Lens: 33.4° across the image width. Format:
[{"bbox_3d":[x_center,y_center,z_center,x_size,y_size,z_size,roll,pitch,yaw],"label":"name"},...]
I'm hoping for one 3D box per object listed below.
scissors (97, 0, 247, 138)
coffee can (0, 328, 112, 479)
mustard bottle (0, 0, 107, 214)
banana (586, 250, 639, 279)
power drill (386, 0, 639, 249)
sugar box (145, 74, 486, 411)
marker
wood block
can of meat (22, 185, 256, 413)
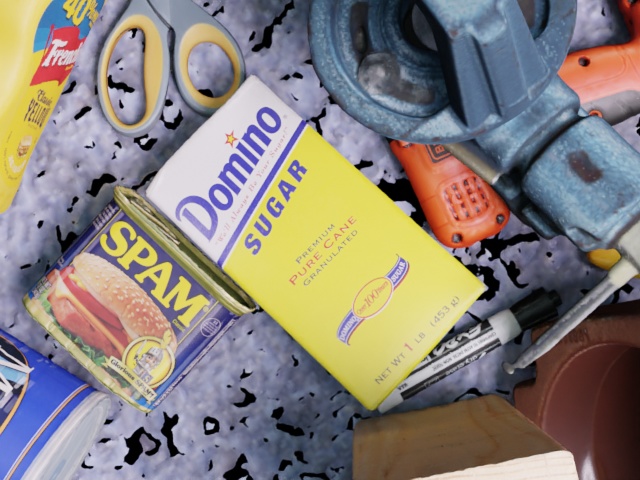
[{"bbox_3d":[-0.080,-0.157,0.624,0.096,0.016,0.202,10,88,1],"label":"scissors"},{"bbox_3d":[-0.200,0.091,0.575,0.140,0.103,0.103,32,89,4],"label":"coffee can"},{"bbox_3d":[-0.161,-0.110,0.585,0.058,0.096,0.191,26,89,4],"label":"mustard bottle"},{"bbox_3d":[0.245,-0.019,0.576,0.198,0.037,0.069,-31,100,22],"label":"banana"},{"bbox_3d":[0.114,-0.110,0.594,0.187,0.057,0.184,-24,90,4],"label":"power drill"},{"bbox_3d":[-0.004,0.001,0.590,0.176,0.048,0.093,42,88,8],"label":"sugar box"},{"bbox_3d":[0.083,0.061,0.606,0.121,0.020,0.020,-30,87,1],"label":"marker"},{"bbox_3d":[0.066,0.136,0.510,0.090,0.206,0.091,-11,88,2],"label":"wood block"},{"bbox_3d":[-0.102,0.034,0.597,0.102,0.057,0.084,43,92,3],"label":"can of meat"}]
